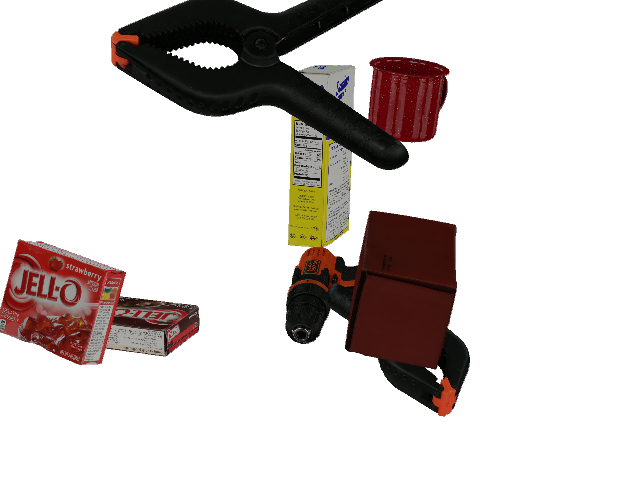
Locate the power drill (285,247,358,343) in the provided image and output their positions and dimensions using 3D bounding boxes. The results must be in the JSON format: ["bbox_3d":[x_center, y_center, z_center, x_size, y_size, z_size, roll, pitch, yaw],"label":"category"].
[{"bbox_3d":[0.055,0.062,1.233,0.188,0.057,0.184,1,28,6],"label":"power drill"}]

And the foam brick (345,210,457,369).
[{"bbox_3d":[0.045,0.025,0.593,0.053,0.051,0.078,11,27,2],"label":"foam brick"}]

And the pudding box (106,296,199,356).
[{"bbox_3d":[-0.211,0.099,1.250,0.114,0.039,0.090,3,14,18],"label":"pudding box"}]

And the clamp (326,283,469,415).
[{"bbox_3d":[0.091,0.083,0.951,0.120,0.039,0.172,-18,44,-17],"label":"clamp"}]

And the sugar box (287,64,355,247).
[{"bbox_3d":[0.001,-0.088,1.089,0.048,0.176,0.093,4,14,17],"label":"sugar box"}]

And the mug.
[{"bbox_3d":[0.107,-0.167,1.255,0.093,0.081,0.117,24,28,38],"label":"mug"}]

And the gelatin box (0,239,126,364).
[{"bbox_3d":[-0.197,0.046,0.804,0.089,0.073,0.030,18,4,25],"label":"gelatin box"}]

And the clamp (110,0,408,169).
[{"bbox_3d":[-0.037,-0.118,0.736,0.209,0.164,0.036,-4,-28,-11],"label":"clamp"}]
